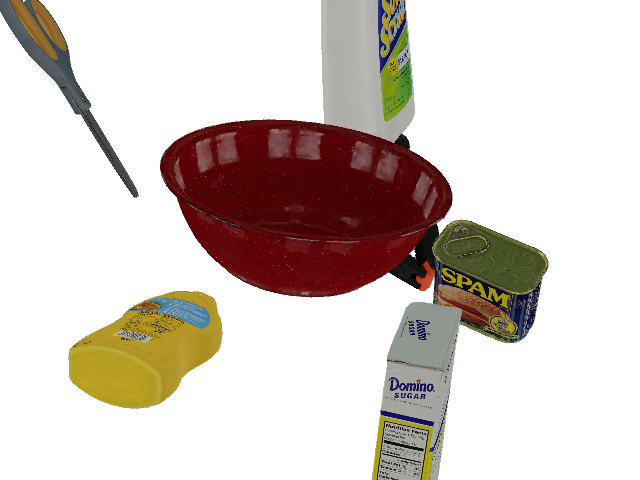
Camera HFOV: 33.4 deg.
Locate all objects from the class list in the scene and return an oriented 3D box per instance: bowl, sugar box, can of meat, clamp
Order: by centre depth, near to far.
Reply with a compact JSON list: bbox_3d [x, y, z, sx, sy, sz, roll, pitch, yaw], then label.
[{"bbox_3d":[-0.010,-0.014,0.598,0.162,0.055,0.162,6,26,-3],"label":"bowl"},{"bbox_3d":[0.064,0.141,0.762,0.048,0.176,0.093,8,24,12],"label":"sugar box"},{"bbox_3d":[0.154,0.040,0.989,0.102,0.084,0.057,24,54,23],"label":"can of meat"},{"bbox_3d":[0.057,-0.031,1.163,0.164,0.210,0.036,-10,-37,-20],"label":"clamp"}]

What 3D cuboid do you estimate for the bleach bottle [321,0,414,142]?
[{"bbox_3d":[0.035,-0.208,0.909,0.068,0.251,0.102,10,34,25],"label":"bleach bottle"}]

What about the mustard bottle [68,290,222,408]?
[{"bbox_3d":[-0.147,0.091,1.003,0.096,0.058,0.191,10,20,18],"label":"mustard bottle"}]

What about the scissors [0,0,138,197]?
[{"bbox_3d":[-0.215,-0.135,0.940,0.016,0.201,0.096,-28,26,10],"label":"scissors"}]
